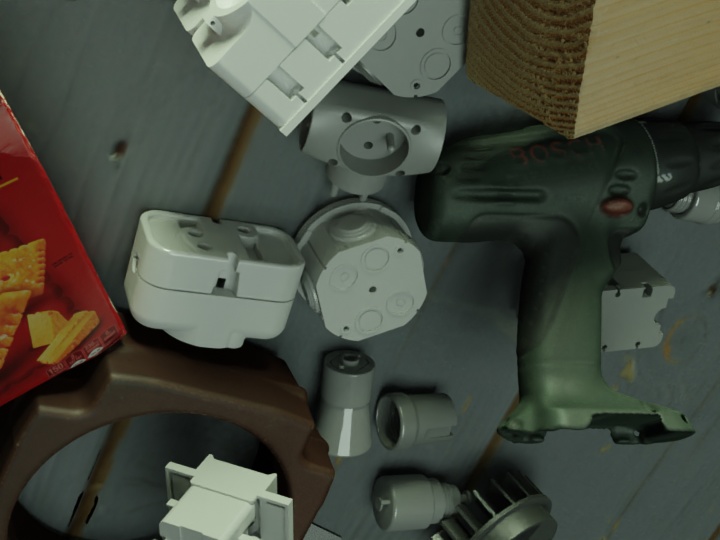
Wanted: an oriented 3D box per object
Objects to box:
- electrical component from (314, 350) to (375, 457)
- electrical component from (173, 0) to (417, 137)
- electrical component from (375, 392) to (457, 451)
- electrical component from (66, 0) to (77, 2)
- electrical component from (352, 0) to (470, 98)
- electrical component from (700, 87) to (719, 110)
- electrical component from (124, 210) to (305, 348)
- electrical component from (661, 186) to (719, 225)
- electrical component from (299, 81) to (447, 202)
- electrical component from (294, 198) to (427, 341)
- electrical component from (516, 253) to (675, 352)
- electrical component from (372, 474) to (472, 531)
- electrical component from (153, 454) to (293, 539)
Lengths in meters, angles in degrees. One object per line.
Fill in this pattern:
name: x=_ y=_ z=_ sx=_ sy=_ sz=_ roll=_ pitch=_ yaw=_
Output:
electrical component: x=-0.010 y=0.087 z=0.725 sx=0.044 sy=0.044 sz=0.065 roll=-2 pitch=115 yaw=-20
electrical component: x=-0.006 y=-0.171 z=0.532 sx=0.186 sy=0.105 sz=0.060 roll=-45 pitch=124 yaw=9
electrical component: x=0.040 y=0.105 z=0.755 sx=0.046 sy=0.040 sz=0.040 roll=-1 pitch=120 yaw=-27
electrical component: x=-0.139 y=-0.168 z=0.523 sx=0.040 sy=0.040 sz=0.078 roll=29 pitch=106 yaw=-32
electrical component: x=0.025 y=-0.139 z=0.596 sx=0.080 sy=0.051 sz=0.080 roll=-10 pitch=122 yaw=-16
electrical component: x=0.250 y=-0.124 z=0.692 sx=0.055 sy=0.047 sz=0.055 roll=-9 pitch=122 yaw=-15
electrical component: x=-0.088 y=0.007 z=0.638 sx=0.095 sy=0.053 sz=0.059 roll=7 pitch=116 yaw=-24
electrical component: x=0.220 y=-0.051 z=0.733 sx=0.061 sy=0.035 sz=0.035 roll=7 pitch=116 yaw=-22
electrical component: x=0.002 y=-0.071 z=0.630 sx=0.077 sy=0.044 sz=0.079 roll=8 pitch=134 yaw=-13
electrical component: x=0.000 y=0.000 z=0.669 sx=0.080 sy=0.051 sz=0.080 roll=-9 pitch=122 yaw=-15
electrical component: x=0.159 y=0.021 z=0.739 sx=0.089 sy=0.055 sz=0.050 roll=-4 pitch=121 yaw=-19
electrical component: x=0.045 y=0.171 z=0.795 sx=0.078 sy=0.040 sz=0.040 roll=2 pitch=119 yaw=-23
electrical component: x=-0.081 y=0.178 z=0.623 sx=0.079 sy=0.063 sz=0.121 roll=13 pitch=121 yaw=19
